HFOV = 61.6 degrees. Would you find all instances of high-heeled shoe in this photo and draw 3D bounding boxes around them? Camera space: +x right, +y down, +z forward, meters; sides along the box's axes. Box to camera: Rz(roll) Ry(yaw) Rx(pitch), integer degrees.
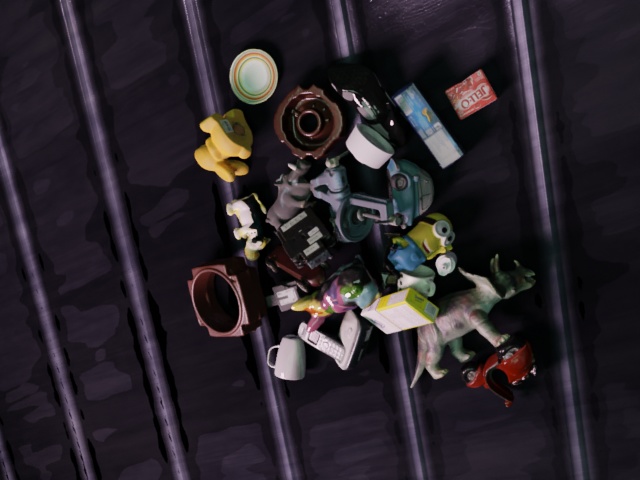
[{"bbox_3d":[0.113,-0.313,1.251,0.086,0.145,0.249,-40,56,-6],"label":"high-heeled shoe"}]

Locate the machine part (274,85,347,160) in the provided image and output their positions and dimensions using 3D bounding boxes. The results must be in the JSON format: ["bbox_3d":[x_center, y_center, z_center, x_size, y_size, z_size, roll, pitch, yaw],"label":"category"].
[{"bbox_3d":[-0.021,-0.283,1.294,0.180,0.056,0.179,5,103,20],"label":"machine part"}]

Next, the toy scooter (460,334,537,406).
[{"bbox_3d":[0.432,0.311,1.247,0.184,0.075,0.135,-42,86,25],"label":"toy scooter"}]

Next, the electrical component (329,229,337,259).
[{"bbox_3d":[-0.004,-0.004,1.354,0.102,0.045,0.078,21,127,16],"label":"electrical component"}]

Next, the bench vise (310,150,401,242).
[{"bbox_3d":[0.088,-0.086,1.241,0.241,0.129,0.223,18,118,47],"label":"bench vise"}]

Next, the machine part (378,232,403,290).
[{"bbox_3d":[0.174,0.049,1.289,0.039,0.084,0.138,10,97,39],"label":"machine part"}]

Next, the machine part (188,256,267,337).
[{"bbox_3d":[-0.249,0.152,1.425,0.201,0.087,0.201,-8,100,37],"label":"machine part"}]

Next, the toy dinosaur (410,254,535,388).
[{"bbox_3d":[0.309,0.190,1.249,0.405,0.131,0.192,-39,70,30],"label":"toy dinosaur"}]

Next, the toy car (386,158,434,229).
[{"bbox_3d":[0.209,-0.111,1.225,0.103,0.109,0.161,-9,108,3],"label":"toy car"}]

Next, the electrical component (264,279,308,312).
[{"bbox_3d":[-0.092,0.148,1.414,0.119,0.048,0.074,-22,93,23],"label":"electrical component"}]

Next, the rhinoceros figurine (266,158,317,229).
[{"bbox_3d":[-0.069,-0.111,1.343,0.112,0.073,0.190,38,113,20],"label":"rhinoceros figurine"}]

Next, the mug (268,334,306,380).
[{"bbox_3d":[-0.086,0.306,1.434,0.110,0.080,0.107,9,93,26],"label":"mug"}]

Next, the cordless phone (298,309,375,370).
[{"bbox_3d":[0.036,0.229,1.372,0.184,0.088,0.146,24,109,24],"label":"cordless phone"}]

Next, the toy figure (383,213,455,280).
[{"bbox_3d":[0.224,0.008,1.228,0.180,0.082,0.089,-38,51,3],"label":"toy figure"}]

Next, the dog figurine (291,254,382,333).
[{"bbox_3d":[0.036,0.142,1.304,0.219,0.191,0.108,-35,95,7],"label":"dog figurine"}]

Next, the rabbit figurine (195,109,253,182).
[{"bbox_3d":[-0.246,-0.230,1.372,0.173,0.122,0.162,-28,100,37],"label":"rabbit figurine"}]

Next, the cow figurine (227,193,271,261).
[{"bbox_3d":[-0.172,-0.034,1.397,0.098,0.068,0.167,-17,96,16],"label":"cow figurine"}]

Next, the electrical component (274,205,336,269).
[{"bbox_3d":[-0.031,0.002,1.281,0.115,0.058,0.134,-34,56,3],"label":"electrical component"}]

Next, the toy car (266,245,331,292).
[{"bbox_3d":[-0.056,0.064,1.333,0.202,0.053,0.089,24,70,47],"label":"toy car"}]

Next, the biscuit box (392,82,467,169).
[{"bbox_3d":[0.244,-0.256,1.200,0.059,0.063,0.202,-35,88,23],"label":"biscuit box"}]
